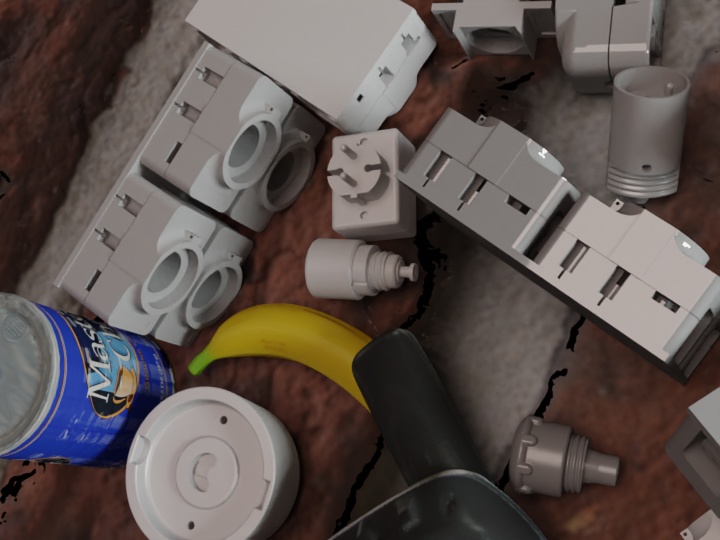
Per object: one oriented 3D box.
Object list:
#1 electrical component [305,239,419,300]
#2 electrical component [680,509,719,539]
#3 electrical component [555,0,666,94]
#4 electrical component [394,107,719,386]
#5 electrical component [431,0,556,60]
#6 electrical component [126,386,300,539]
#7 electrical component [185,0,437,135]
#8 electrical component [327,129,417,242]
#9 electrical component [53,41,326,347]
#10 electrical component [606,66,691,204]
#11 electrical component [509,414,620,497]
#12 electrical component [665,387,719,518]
[{"bbox_3d":[0.000,0.000,0.712,0.078,0.040,0.040,3,78,23],"label":"electrical component"},{"bbox_3d":[0.217,0.148,0.582,0.089,0.050,0.055,-39,66,10],"label":"electrical component"},{"bbox_3d":[0.159,-0.162,0.679,0.059,0.054,0.095,3,79,23],"label":"electrical component"},{"bbox_3d":[0.124,-0.017,0.630,0.186,0.105,0.060,37,93,25],"label":"electrical component"},{"bbox_3d":[0.094,-0.178,0.717,0.081,0.042,0.063,5,76,22],"label":"electrical component"},{"bbox_3d":[-0.091,0.134,0.706,0.108,0.060,0.108,-5,75,21],"label":"electrical component"},{"bbox_3d":[-0.033,-0.166,0.754,0.150,0.062,0.089,36,92,25],"label":"electrical component"},{"bbox_3d":[0.003,-0.060,0.705,0.047,0.077,0.065,-6,75,21],"label":"electrical component"},{"bbox_3d":[-0.108,-0.044,0.731,0.060,0.105,0.186,33,91,25],"label":"electrical component"},{"bbox_3d":[0.172,-0.076,0.646,0.043,0.081,0.043,-3,36,2],"label":"electrical component"},{"bbox_3d":[0.121,0.113,0.634,0.062,0.048,0.048,9,81,17],"label":"electrical component"},{"bbox_3d":[0.261,0.076,0.540,0.186,0.060,0.105,-28,65,-16],"label":"electrical component"}]
